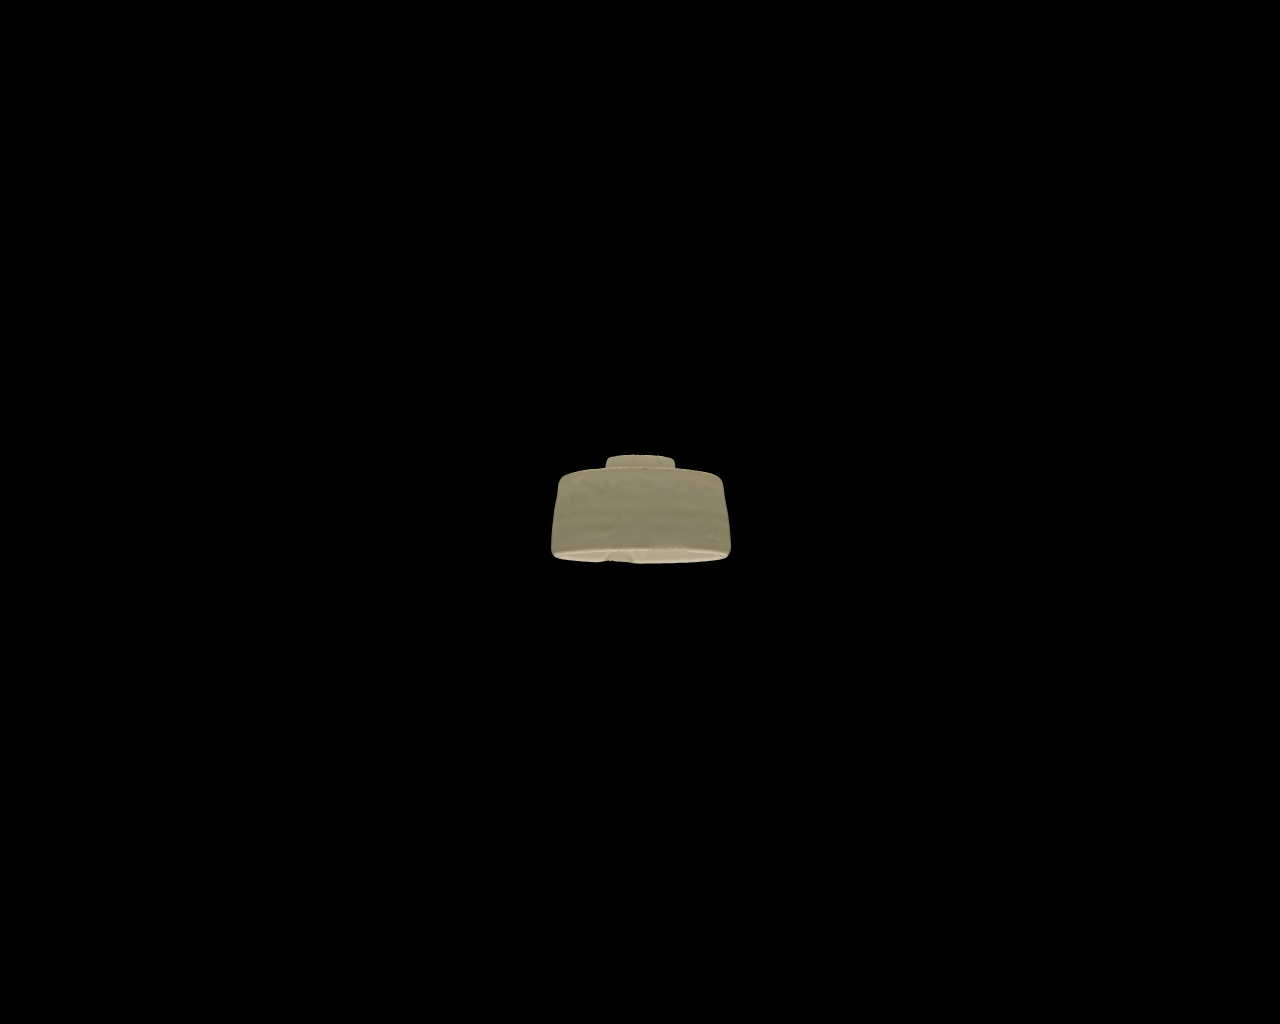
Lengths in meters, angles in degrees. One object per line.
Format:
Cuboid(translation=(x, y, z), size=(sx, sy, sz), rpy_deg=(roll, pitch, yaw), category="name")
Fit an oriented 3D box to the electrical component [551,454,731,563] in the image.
Cuboid(translation=(0.001, -0.003, 0.650), size=(0.108, 0.060, 0.108), rpy_deg=(0, -7, 0), category="electrical component")
